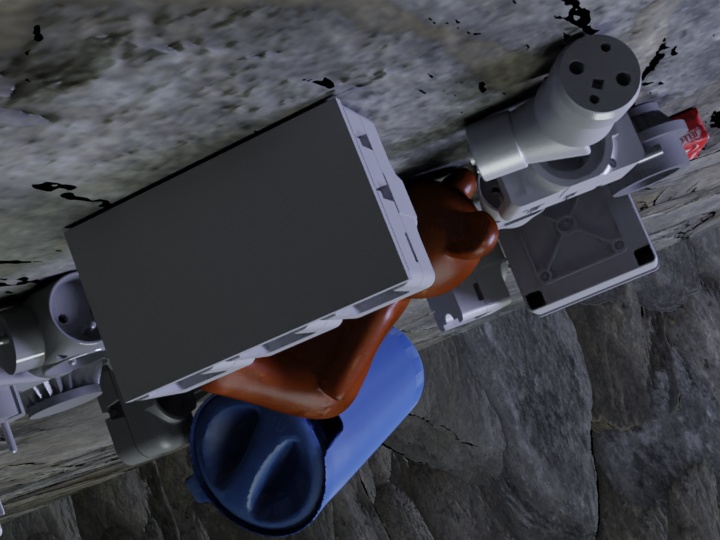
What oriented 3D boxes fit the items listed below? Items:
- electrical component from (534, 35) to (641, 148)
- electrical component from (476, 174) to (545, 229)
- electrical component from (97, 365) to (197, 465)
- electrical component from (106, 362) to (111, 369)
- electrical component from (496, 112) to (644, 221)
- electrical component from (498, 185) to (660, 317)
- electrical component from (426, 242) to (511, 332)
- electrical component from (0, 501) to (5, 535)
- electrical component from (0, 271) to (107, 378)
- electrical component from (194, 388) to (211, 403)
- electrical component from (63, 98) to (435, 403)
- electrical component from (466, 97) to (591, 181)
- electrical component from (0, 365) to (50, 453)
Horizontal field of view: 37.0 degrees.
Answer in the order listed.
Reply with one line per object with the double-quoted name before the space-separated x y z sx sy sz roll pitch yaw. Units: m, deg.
"electrical component" 0.117 -0.092 0.554 0.045 0.045 0.055 -21 172 -5
"electrical component" 0.123 -0.063 0.765 0.079 0.043 0.077 -22 172 6
"electrical component" -0.185 0.113 0.933 0.059 0.095 0.054 -26 171 28
"electrical component" -0.155 0.048 0.769 0.043 0.043 0.081 -16 170 -37
"electrical component" 0.128 -0.073 0.686 0.089 0.050 0.055 -21 172 -4
"electrical component" 0.166 -0.032 0.853 0.109 0.108 0.056 -24 169 13
"electrical component" 0.082 -0.003 0.885 0.056 0.089 0.050 -19 171 -23
"electrical component" -0.272 0.120 0.657 0.079 0.121 0.063 -27 173 32
"electrical component" -0.185 0.037 0.615 0.079 0.044 0.077 -16 170 -36
"electrical component" -0.123 0.079 0.993 0.096 0.061 0.062 -27 170 34
"electrical component" -0.051 -0.006 0.517 0.150 0.089 0.062 -24 172 16
"electrical component" 0.093 -0.076 0.614 0.065 0.044 0.044 -19 173 15
"electrical component" -0.226 0.076 0.650 0.047 0.075 0.083 -24 172 13
